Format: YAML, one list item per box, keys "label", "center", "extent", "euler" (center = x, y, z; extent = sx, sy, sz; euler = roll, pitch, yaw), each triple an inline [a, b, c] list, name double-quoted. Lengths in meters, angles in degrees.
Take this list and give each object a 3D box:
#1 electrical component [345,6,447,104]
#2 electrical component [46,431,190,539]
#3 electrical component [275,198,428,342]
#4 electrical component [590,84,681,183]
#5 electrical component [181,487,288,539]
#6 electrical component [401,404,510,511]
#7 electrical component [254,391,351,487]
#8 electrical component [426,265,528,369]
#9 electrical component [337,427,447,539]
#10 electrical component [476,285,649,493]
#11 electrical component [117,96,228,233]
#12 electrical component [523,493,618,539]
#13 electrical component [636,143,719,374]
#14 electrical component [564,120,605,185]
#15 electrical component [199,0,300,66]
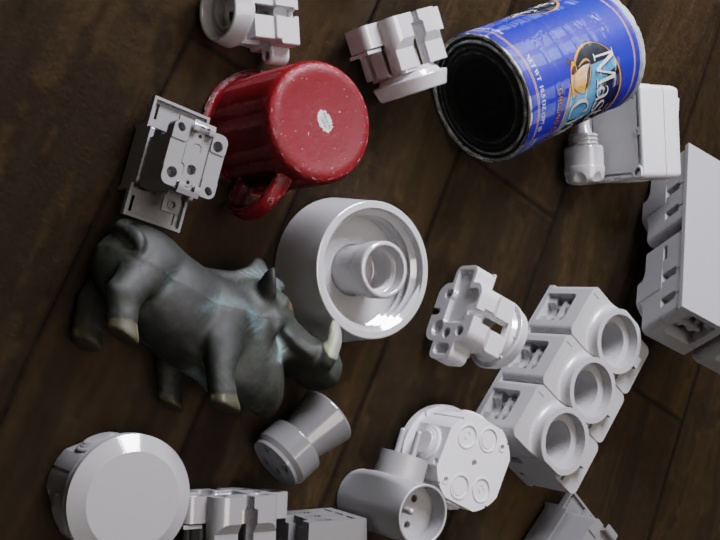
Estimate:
- label: "electrical component"
  center: [0.032, -0.159, 0.802]
  extent: [0.078, 0.058, 0.057]
  euler: [-23, 100, -34]
- label: "electrical component"
  center: [-0.152, 0.140, 0.671]
  extent: [0.080, 0.051, 0.080]
  euler: [0, 89, -36]
- label: "electrical component"
  center: [0.000, 0.000, 0.775]
  extent: [0.108, 0.060, 0.108]
  euler: [0, 90, -36]
- label: "electrical component"
  center: [0.244, -0.126, 0.951]
  extent: [0.061, 0.062, 0.096]
  euler: [-4, 92, -36]
- label: "electrical component"
  center: [-0.087, 0.176, 0.714]
  extent: [0.078, 0.058, 0.057]
  euler: [5, 84, -35]
- label: "electrical component"
  center: [0.072, 0.146, 0.831]
  extent: [0.080, 0.051, 0.080]
  euler: [0, 89, -36]
- label: "electrical component"
  center: [-0.041, 0.118, 0.755]
  extent: [0.055, 0.045, 0.045]
  euler: [-40, 112, -29]
- label: "electrical component"
  center: [0.094, 0.043, 0.845]
  extent: [0.057, 0.058, 0.078]
  euler: [28, 73, -29]
- label: "electrical component"
  center: [0.027, 0.154, 0.783]
  extent: [0.043, 0.077, 0.079]
  euler: [24, 76, -33]
- label: "electrical component"
  center: [0.171, 0.098, 0.896]
  extent: [0.089, 0.062, 0.150]
  euler: [46, 65, -26]
- label: "electrical component"
  center: [-0.118, -0.068, 0.689]
  extent: [0.042, 0.064, 0.081]
  euler: [19, 78, -35]
- label: "electrical component"
  center: [0.200, 0.257, 0.914]
  extent: [0.078, 0.063, 0.121]
  euler: [-50, 116, -25]
- label: "electrical component"
  center: [0.310, -0.007, 0.954]
  extent: [0.105, 0.060, 0.186]
  euler: [27, 52, -15]
- label: "electrical component"
  center: [0.194, -0.105, 0.932]
  extent: [0.035, 0.035, 0.061]
  euler: [-1, 87, -36]
- label: "electrical component"
  center: [-0.075, -0.174, 0.733]
  extent: [0.055, 0.048, 0.066]
  euler: [-4, 92, -43]
